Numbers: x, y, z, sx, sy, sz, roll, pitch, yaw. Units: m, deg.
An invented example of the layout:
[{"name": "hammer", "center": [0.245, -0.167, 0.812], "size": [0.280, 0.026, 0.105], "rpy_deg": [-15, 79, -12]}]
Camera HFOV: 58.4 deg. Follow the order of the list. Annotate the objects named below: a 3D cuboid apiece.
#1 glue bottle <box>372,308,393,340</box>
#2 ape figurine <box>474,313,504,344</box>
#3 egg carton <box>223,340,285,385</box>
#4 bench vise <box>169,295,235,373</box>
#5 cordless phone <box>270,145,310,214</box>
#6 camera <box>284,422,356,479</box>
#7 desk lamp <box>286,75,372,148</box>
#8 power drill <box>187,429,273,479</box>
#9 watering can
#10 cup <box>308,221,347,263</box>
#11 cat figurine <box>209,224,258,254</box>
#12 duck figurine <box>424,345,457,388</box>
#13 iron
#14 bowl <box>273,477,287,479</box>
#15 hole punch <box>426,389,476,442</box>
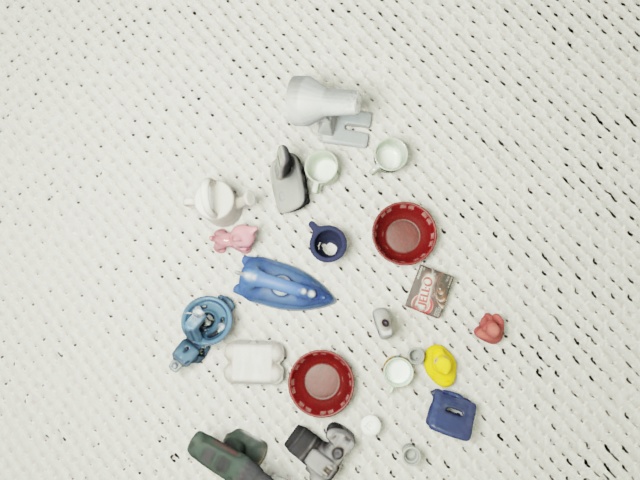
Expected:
[{"name": "glue bottle", "center": [0.152, 0.199, 1.359], "size": [0.037, 0.173, 0.078], "rpy_deg": [-15, 82, 1]}, {"name": "ape figurine", "center": [0.414, 0.216, 1.385], "size": [0.078, 0.092, 0.076], "rpy_deg": [-19, 82, 0]}, {"name": "egg carton", "center": [-0.162, 0.302, 1.413], "size": [0.150, 0.069, 0.107], "rpy_deg": [0, 82, 3]}, {"name": "bench vise", "center": [-0.283, 0.226, 1.352], "size": [0.121, 0.220, 0.207], "rpy_deg": [17, 83, 5]}, {"name": "cordless phone", "center": [-0.082, -0.151, 1.411], "size": [0.094, 0.185, 0.147], "rpy_deg": [-15, 82, 1]}, {"name": "camera", "center": [-0.006, 0.494, 1.364], "size": [0.136, 0.101, 0.143], "rpy_deg": [36, 85, 7]}, {"name": "desk lamp", "center": [0.026, -0.319, 1.414], "size": [0.203, 0.213, 0.118], "rpy_deg": [8, 83, 4]}, {"name": "power drill", "center": [-0.184, 0.505, 1.316], "size": [0.229, 0.208, 0.076], "rpy_deg": [24, 84, 6]}, {"name": "watering can", "center": [-0.250, -0.099, 1.408], "size": [0.173, 0.194, 0.101], "rpy_deg": [-24, 82, 0]}, {"name": "cup", "center": [0.013, 0.005, 1.431], "size": [0.092, 0.095, 0.117], "rpy_deg": [-40, 82, -3]}, {"name": "cat figurine", "center": [-0.214, -0.005, 1.432], "size": [0.127, 0.118, 0.067], "rpy_deg": [-1, 82, 3]}, {"name": "duck figurine", "center": [0.295, 0.306, 1.382], "size": [0.077, 0.086, 0.104], "rpy_deg": [-18, 82, 0]}, {"name": "iron", "center": [-0.086, 0.113, 1.398], "size": [0.258, 0.141, 0.119], "rpy_deg": [14, 83, 5]}, {"name": "bowl", "center": [-0.106, 0.641, 1.362], "size": [0.167, 0.075, 0.167], "rpy_deg": [0, 82, 3]}, {"name": "hole punch", "center": [0.311, 0.415, 1.364], "size": [0.108, 0.091, 0.101], "rpy_deg": [18, 84, 5]}]
